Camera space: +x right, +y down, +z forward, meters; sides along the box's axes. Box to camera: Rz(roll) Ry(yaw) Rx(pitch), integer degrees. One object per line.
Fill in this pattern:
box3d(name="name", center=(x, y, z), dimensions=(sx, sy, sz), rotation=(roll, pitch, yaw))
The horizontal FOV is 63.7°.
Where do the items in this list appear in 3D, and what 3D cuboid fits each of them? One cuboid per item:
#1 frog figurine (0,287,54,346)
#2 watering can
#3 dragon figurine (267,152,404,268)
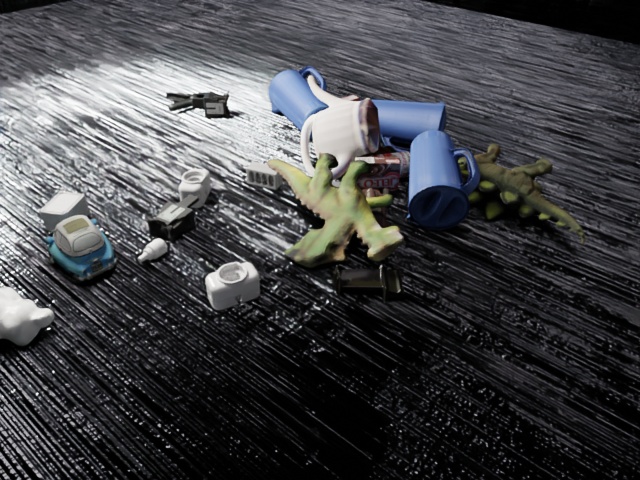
box3d(name="frog figurine", center=(-0.541, 0.129, 0.857), dimensions=(0.159, 0.121, 0.139), rotation=(-8, 18, 6))
box3d(name="watering can", center=(0.049, -0.318, 1.362), dimensions=(0.223, 0.102, 0.354), rotation=(-11, 66, 24))
box3d(name="dragon figurine", center=(0.003, -0.056, 1.105), dimensions=(0.412, 0.119, 0.247), rotation=(13, 59, 31))
